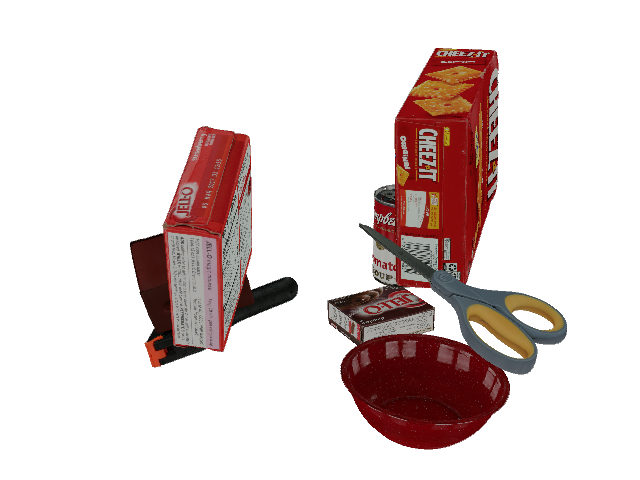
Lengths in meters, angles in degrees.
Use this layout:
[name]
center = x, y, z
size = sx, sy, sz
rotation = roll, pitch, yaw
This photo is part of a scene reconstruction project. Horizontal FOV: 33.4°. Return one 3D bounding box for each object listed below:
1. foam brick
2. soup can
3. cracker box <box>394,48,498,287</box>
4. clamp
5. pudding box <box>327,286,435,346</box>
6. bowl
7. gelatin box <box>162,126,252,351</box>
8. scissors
[foam brick]
center = -0.094, 0.024, 0.785
size = 0.078, 0.051, 0.053
rotation = -18, -42, -5
[soup can]
center = 0.093, -0.006, 1.220
size = 0.068, 0.102, 0.068
rotation = 0, 24, 0
[cracker box]
center = 0.123, -0.074, 1.007
size = 0.072, 0.164, 0.213
rotation = 5, 27, 15
[clamp]
center = -0.105, 0.077, 1.102
size = 0.120, 0.039, 0.171
rotation = -9, 22, 38
[pudding box]
center = 0.078, 0.097, 1.384
size = 0.113, 0.039, 0.090
rotation = -14, 24, -26
[bowl]
center = 0.098, 0.152, 1.026
size = 0.162, 0.055, 0.162
rotation = 3, 25, -2
[gelatin box]
center = -0.056, 0.000, 0.537
size = 0.030, 0.089, 0.073
rotation = 7, 46, 5
[scissors]
center = 0.120, 0.036, 0.864
size = 0.096, 0.016, 0.202
rotation = -10, 39, -27
